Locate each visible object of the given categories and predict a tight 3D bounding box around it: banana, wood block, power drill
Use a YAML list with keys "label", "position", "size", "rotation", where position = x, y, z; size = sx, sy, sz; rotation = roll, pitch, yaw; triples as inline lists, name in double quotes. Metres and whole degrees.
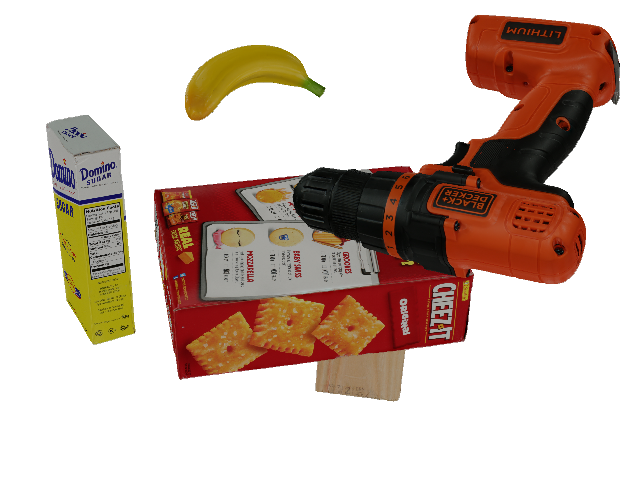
- label: "banana"
  position: [-0.073, -0.160, 1.044]
  size: [0.070, 0.037, 0.197]
  rotation: [43, 37, 21]
- label: "wood block"
  position: [0.049, 0.049, 1.086]
  size: [0.090, 0.206, 0.090]
  rotation: [6, 26, 4]
- label: "power drill"
  position: [0.095, -0.061, 0.668]
  size: [0.185, 0.187, 0.057]
  rotation: [14, -33, 27]

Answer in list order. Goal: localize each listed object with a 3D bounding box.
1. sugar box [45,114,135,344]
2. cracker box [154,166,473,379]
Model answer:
- label: "sugar box"
  position: [-0.198, -0.010, 0.916]
  size: [0.048, 0.176, 0.093]
  rotation: [-15, 29, -23]
- label: "cracker box"
  position: [-0.013, 0.019, 0.812]
  size: [0.213, 0.072, 0.164]
  rotation: [-6, 34, -11]
